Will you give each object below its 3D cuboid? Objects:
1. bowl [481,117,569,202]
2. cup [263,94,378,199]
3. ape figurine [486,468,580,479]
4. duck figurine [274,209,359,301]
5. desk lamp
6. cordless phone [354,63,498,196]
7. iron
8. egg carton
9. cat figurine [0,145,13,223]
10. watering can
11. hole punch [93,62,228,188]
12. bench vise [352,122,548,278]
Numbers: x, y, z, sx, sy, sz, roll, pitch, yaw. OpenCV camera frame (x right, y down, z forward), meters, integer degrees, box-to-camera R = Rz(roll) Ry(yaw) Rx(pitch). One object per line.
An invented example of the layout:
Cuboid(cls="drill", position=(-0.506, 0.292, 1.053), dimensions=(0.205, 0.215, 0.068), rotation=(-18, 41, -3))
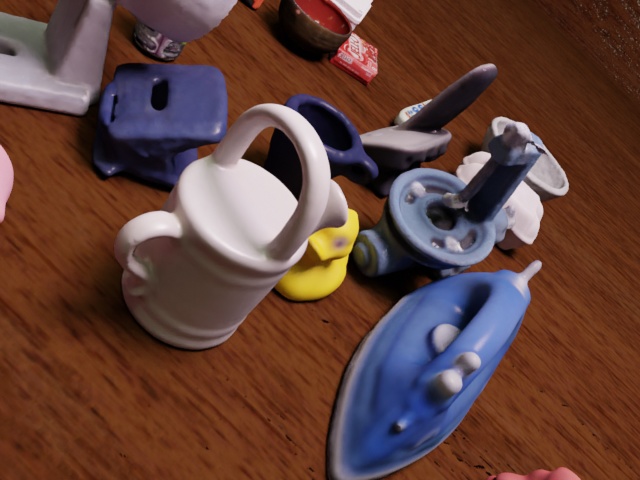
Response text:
Cuboid(cls="bowl", position=(0.324, -0.119, 0.949), dimensions=(0.168, 0.074, 0.167), rotation=(24, 41, -23))
Cuboid(cls="cup", position=(-0.007, -0.080, 0.596), dimensions=(0.118, 0.094, 0.092), rotation=(35, 38, -10))
Cuboid(cls="ape figurine", position=(0.184, 0.222, 0.481), dimensions=(0.078, 0.092, 0.076), rotation=(43, 37, 0))
Cuboid(cls="duck figurine", position=(0.005, 0.002, 0.535), dimensions=(0.077, 0.086, 0.105), rotation=(48, 37, 6))
Cuboid(cls="desk lamp", position=(-0.184, -0.207, 0.459), dimensions=(0.204, 0.213, 0.117), rotation=(1, 53, -41))
Cuboid(cls="cordless phone", position=(0.129, -0.151, 0.712), dimensions=(0.094, 0.184, 0.148), rotation=(48, 37, 7))
Cuboid(cls="iron", position=(0.112, 0.100, 0.492), dimensions=(0.118, 0.141, 0.259), rotation=(47, 37, 6))
Cuboid(cls="egg carton", position=(0.256, -0.059, 0.834), dimensions=(0.150, 0.069, 0.107), rotation=(43, 37, -1))
Cuboid(cls="cat figurine", position=(-0.226, -0.049, 0.349), dimensions=(0.067, 0.117, 0.127), rotation=(8, 50, -37))
Cuboid(cls="watering can", position=(-0.054, -0.015, 0.408), dimensions=(0.101, 0.193, 0.173), rotation=(46, 37, 4))
Cuboid(cls="hole punch", position=(-0.141, -0.110, 0.507), dimensions=(0.101, 0.091, 0.108), rotation=(16, 45, -31))
Cuboid(cls="bench vise", position=(0.156, -0.046, 0.607), dimensions=(0.121, 0.219, 0.208), rotation=(51, 38, 10))
